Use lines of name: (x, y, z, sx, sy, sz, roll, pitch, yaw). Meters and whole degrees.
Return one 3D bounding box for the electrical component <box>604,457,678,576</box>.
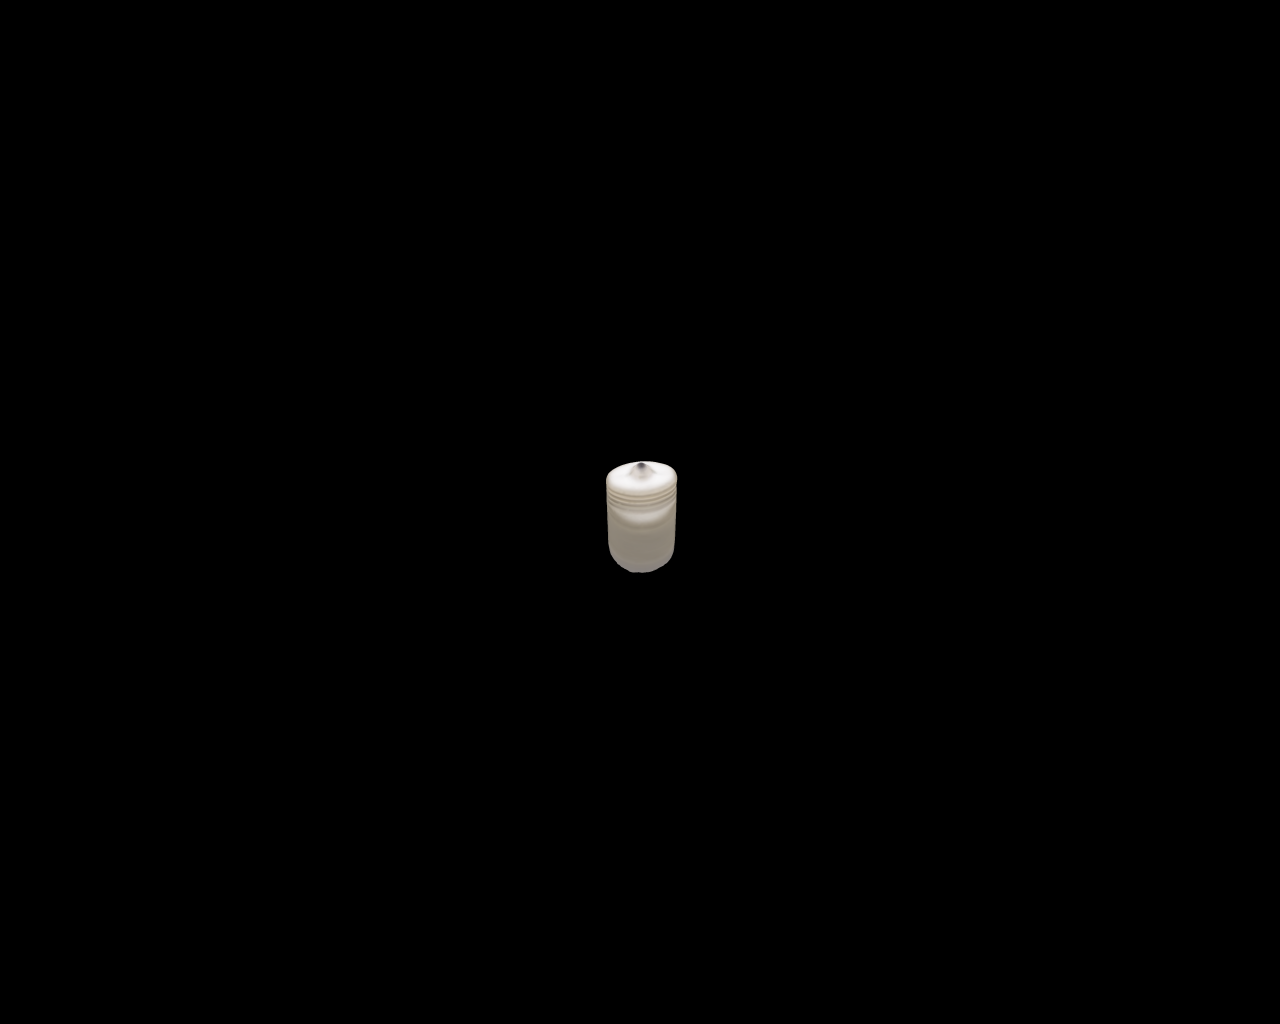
electrical component: (0.001, -0.003, 0.650, 0.043, 0.043, 0.080, 0, -39, 0)
